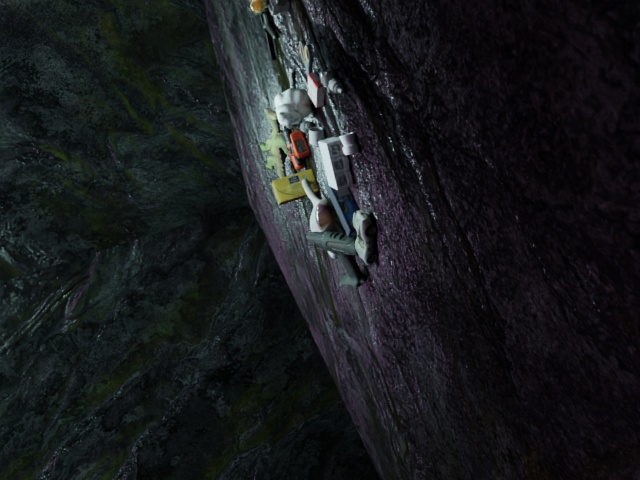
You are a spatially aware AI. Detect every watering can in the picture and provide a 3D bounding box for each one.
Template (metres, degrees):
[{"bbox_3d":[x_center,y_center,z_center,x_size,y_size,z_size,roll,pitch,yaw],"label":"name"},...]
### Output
[{"bbox_3d":[0.006,-0.097,1.927,0.104,0.350,0.221,-19,-10,-13],"label":"watering can"}]

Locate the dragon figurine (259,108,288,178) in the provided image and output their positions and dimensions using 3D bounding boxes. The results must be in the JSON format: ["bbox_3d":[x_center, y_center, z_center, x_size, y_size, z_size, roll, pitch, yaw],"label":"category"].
[{"bbox_3d":[-0.174,-0.386,2.291,0.123,0.408,0.242,-19,6,-16],"label":"dragon figurine"}]

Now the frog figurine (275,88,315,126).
[{"bbox_3d":[-0.098,-0.449,1.736,0.138,0.120,0.161,33,30,14],"label":"frog figurine"}]
